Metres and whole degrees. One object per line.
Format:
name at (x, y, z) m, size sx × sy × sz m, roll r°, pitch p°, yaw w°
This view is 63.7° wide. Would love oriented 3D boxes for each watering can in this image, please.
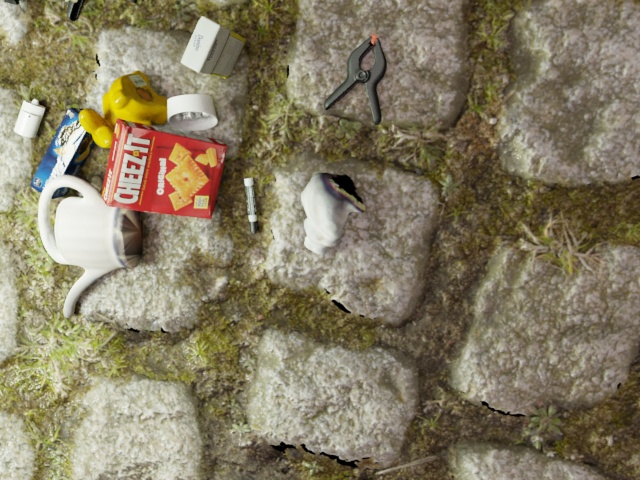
watering can at (-0.497, 0.024, 1.134) m, size 0.224 × 0.106 × 0.341 m, roll 3°, pitch 113°, yaw 6°

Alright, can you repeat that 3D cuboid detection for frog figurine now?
frog figurine at (0.003, -0.052, 1.043) m, size 0.157 × 0.122 × 0.140 m, roll -48°, pitch 58°, yaw 22°
